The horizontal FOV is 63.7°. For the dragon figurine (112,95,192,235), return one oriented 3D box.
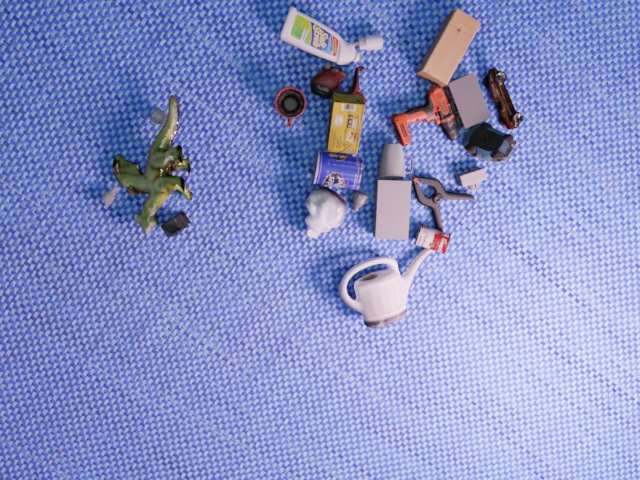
[{"bbox_3d":[-0.518,-0.221,1.560,0.243,0.123,0.407,-3,99,5],"label":"dragon figurine"}]

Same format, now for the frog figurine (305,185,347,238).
[{"bbox_3d":[0.005,-0.081,1.607,0.136,0.123,0.160,39,83,-28],"label":"frog figurine"}]

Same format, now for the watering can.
[{"bbox_3d":[0.233,0.154,1.668,0.349,0.104,0.222,-17,100,-11],"label":"watering can"}]
